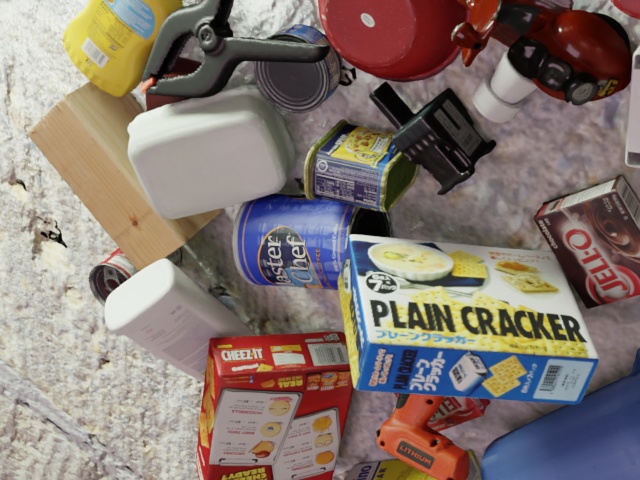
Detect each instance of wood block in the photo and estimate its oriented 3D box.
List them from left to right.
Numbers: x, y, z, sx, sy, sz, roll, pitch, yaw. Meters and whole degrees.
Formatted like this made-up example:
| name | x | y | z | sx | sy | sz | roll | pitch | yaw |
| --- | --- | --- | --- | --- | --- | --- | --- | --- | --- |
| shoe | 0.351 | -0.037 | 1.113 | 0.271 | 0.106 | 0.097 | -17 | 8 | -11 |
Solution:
| name | x | y | z | sx | sy | sz | roll | pitch | yaw |
| --- | --- | --- | --- | --- | --- | --- | --- | --- | --- |
| wood block | -0.223 | -0.077 | 1.223 | 0.091 | 0.090 | 0.206 | -32 | 99 | 39 |

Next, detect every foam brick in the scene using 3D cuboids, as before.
| name | x | y | z | sx | sy | sz | roll | pitch | yaw |
| --- | --- | --- | --- | --- | --- | --- | --- | --- | --- |
| foam brick | -0.155 | -0.152 | 1.159 | 0.053 | 0.051 | 0.078 | 17 | 126 | 20 |

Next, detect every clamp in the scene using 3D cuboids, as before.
| name | x | y | z | sx | sy | sz | roll | pitch | yaw |
| --- | --- | --- | --- | --- | --- | --- | --- | --- | --- |
| clamp | -0.094 | -0.197 | 1.057 | 0.210 | 0.036 | 0.164 | -39 | 78 | 28 |

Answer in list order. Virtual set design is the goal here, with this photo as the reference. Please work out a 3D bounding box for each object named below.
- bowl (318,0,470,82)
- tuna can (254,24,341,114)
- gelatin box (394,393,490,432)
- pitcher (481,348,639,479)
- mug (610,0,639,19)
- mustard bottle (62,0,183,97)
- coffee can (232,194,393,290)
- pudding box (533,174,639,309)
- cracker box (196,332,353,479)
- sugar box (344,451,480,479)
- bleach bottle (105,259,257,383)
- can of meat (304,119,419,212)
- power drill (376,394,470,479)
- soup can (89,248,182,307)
| name | x | y | z | sx | sy | sz | roll | pitch | yaw |
| --- | --- | --- | --- | --- | --- | --- | --- | --- | --- |
| bowl | 0.057 | -0.213 | 0.989 | 0.162 | 0.055 | 0.162 | 16 | 126 | 23 |
| tuna can | -0.022 | -0.173 | 1.076 | 0.086 | 0.033 | 0.086 | 16 | 126 | 23 |
| gelatin box | 0.135 | 0.176 | 1.206 | 0.089 | 0.030 | 0.073 | -29 | 102 | 40 |
| pitcher | 0.284 | 0.230 | 1.082 | 0.145 | 0.149 | 0.243 | 40 | 136 | -15 |
| mug | 0.278 | -0.216 | 0.835 | 0.117 | 0.081 | 0.093 | 33 | 130 | 9 |
| mustard bottle | -0.197 | -0.244 | 1.121 | 0.096 | 0.058 | 0.192 | 46 | 132 | 3 |
| coffee can | -0.007 | 0.001 | 1.133 | 0.141 | 0.102 | 0.103 | 3 | 120 | 30 |
| pudding box | 0.270 | 0.003 | 1.008 | 0.090 | 0.039 | 0.113 | -22 | 106 | 39 |
| cracker box | -0.057 | 0.208 | 1.264 | 0.164 | 0.072 | 0.214 | -2 | 129 | -16 |
| sugar box | 0.098 | 0.301 | 1.267 | 0.177 | 0.093 | 0.048 | -13 | 111 | 36 |
| bleach bottle | -0.133 | 0.127 | 1.260 | 0.103 | 0.068 | 0.250 | -34 | 130 | 13 |
| can of meat | 0.044 | -0.073 | 1.057 | 0.084 | 0.102 | 0.057 | 13 | 123 | 21 |
| power drill | 0.150 | 0.159 | 1.127 | 0.185 | 0.057 | 0.188 | 25 | 103 | 28 |
| soup can | -0.220 | 0.034 | 1.282 | 0.069 | 0.102 | 0.068 | 15 | 126 | 22 |
